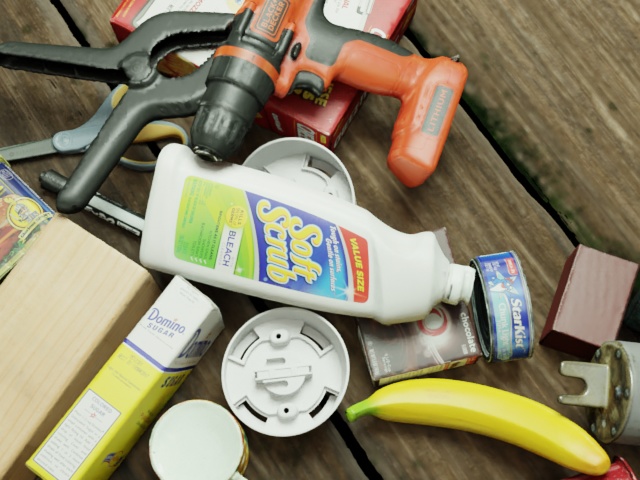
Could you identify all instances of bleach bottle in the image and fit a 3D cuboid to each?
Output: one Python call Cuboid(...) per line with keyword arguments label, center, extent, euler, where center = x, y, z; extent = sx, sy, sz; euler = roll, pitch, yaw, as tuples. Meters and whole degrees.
Cuboid(label="bleach bottle", center=(-0.005, 0.001, 0.818), extent=(0.251, 0.068, 0.102), euler=(12, 96, 4))

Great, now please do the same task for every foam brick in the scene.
Cuboid(label="foam brick", center=(0.215, 0.051, 0.851), extent=(0.051, 0.053, 0.078), euler=(20, 75, 7))

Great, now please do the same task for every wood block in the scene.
Cuboid(label="wood block", center=(-0.221, 0.095, 0.827), extent=(0.090, 0.091, 0.206), euler=(32, 76, 9))

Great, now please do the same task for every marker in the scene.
Cuboid(label="marker", center=(-0.184, -0.028, 0.899), extent=(0.121, 0.020, 0.020), euler=(27, 76, 8))

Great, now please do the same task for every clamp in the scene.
Cuboid(label="clamp", center=(-0.142, -0.117, 0.843), extent=(0.210, 0.036, 0.164), euler=(-19, 68, -4))

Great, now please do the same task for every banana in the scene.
Cuboid(label="banana", center=(0.122, 0.139, 0.815), extent=(0.198, 0.037, 0.069), euler=(7, 34, 18))

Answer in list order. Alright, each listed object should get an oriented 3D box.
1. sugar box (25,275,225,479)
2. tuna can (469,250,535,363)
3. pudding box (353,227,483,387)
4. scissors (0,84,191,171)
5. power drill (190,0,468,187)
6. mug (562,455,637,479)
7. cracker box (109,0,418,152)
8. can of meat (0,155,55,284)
Cuboid(label="sugar box", center=(-0.143, 0.116, 0.818), extent=(0.048, 0.093, 0.176), euler=(38, 78, 9))
Cuboid(label="tuna can", center=(0.141, 0.053, 0.835), extent=(0.034, 0.086, 0.086), euler=(-8, 74, 0))
Cuboid(label="pudding box", center=(0.071, 0.054, 0.860), extent=(0.090, 0.039, 0.113), euler=(-13, 74, -3))
Cuboid(label="scissors", center=(-0.210, -0.102, 0.923), extent=(0.202, 0.016, 0.096), euler=(4, 72, 2))
Cuboid(label="power drill", center=(0.009, -0.113, 0.822), extent=(0.187, 0.057, 0.184), euler=(25, 73, -12))
Cuboid(label="mug", center=(0.200, 0.226, 0.790), extent=(0.081, 0.093, 0.117), euler=(-17, 110, 1))
Cuboid(label="cracker box", center=(-0.045, -0.192, 0.919), extent=(0.214, 0.072, 0.164), euler=(29, 77, 8))
Cuboid(label="can of meat", center=(-0.269, -0.005, 0.875), extent=(0.084, 0.057, 0.102), euler=(43, 79, 10))
